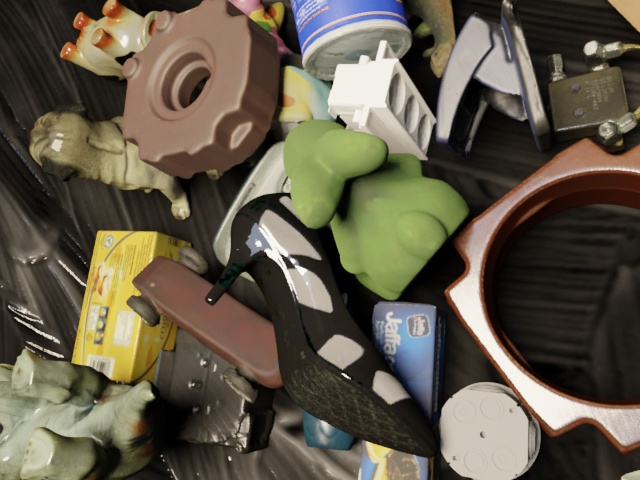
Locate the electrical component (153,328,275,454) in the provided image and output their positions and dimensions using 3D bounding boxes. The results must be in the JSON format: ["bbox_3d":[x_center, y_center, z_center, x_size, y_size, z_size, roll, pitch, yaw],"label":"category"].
[{"bbox_3d":[-0.113,0.154,0.567,0.134,0.058,0.115,1,75,25],"label":"electrical component"}]

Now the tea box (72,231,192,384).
[{"bbox_3d":[-0.220,0.077,0.631,0.098,0.068,0.169,3,77,26],"label":"tea box"}]

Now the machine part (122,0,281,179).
[{"bbox_3d":[-0.121,-0.147,0.528,0.180,0.056,0.179,-7,74,28],"label":"machine part"}]

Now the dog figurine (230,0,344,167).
[{"bbox_3d":[-0.054,-0.203,0.606,0.192,0.108,0.219,-1,74,26],"label":"dog figurine"}]

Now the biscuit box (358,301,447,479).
[{"bbox_3d":[0.074,0.157,0.473,0.059,0.062,0.202,0,77,24],"label":"biscuit box"}]

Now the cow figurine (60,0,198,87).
[{"bbox_3d":[-0.237,-0.251,0.708,0.195,0.127,0.085,5,78,41],"label":"cow figurine"}]

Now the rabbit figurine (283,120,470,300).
[{"bbox_3d":[0.027,-0.036,0.457,0.170,0.159,0.121,41,101,12],"label":"rabbit figurine"}]

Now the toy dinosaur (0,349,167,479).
[{"bbox_3d":[-0.231,0.184,0.524,0.405,0.192,0.131,-10,68,33],"label":"toy dinosaur"}]

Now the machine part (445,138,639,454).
[{"bbox_3d":[0.220,0.040,0.421,0.201,0.087,0.202,-40,62,11],"label":"machine part"}]

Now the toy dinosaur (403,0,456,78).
[{"bbox_3d":[0.073,-0.373,0.587,0.199,0.105,0.471,-15,72,22],"label":"toy dinosaur"}]

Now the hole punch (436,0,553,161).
[{"bbox_3d":[0.149,-0.132,0.478,0.092,0.142,0.115,-11,84,27],"label":"hole punch"}]

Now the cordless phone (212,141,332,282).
[{"bbox_3d":[-0.002,-0.001,0.550,0.184,0.088,0.146,31,91,10],"label":"cordless phone"}]

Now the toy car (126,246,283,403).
[{"bbox_3d":[-0.102,0.077,0.525,0.202,0.053,0.089,26,63,26],"label":"toy car"}]

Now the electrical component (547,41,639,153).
[{"bbox_3d":[0.243,-0.127,0.476,0.078,0.045,0.102,-1,76,24],"label":"electrical component"}]

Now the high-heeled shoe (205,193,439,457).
[{"bbox_3d":[0.016,0.062,0.465,0.249,0.145,0.086,38,139,1],"label":"high-heeled shoe"}]

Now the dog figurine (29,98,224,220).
[{"bbox_3d":[-0.204,-0.124,0.608,0.121,0.190,0.172,23,86,28],"label":"dog figurine"}]

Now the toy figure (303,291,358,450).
[{"bbox_3d":[0.011,0.119,0.517,0.064,0.057,0.154,-3,71,19],"label":"toy figure"}]
